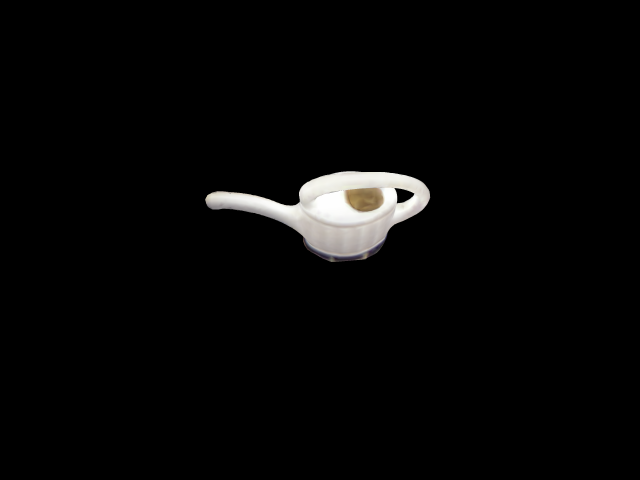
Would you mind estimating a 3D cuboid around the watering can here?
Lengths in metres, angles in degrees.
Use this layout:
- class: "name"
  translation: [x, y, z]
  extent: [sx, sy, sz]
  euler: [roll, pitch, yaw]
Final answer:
- class: "watering can"
  translation: [0.003, -0.043, 0.850]
  extent: [0.348, 0.106, 0.220]
  euler: [-5, -26, -2]
